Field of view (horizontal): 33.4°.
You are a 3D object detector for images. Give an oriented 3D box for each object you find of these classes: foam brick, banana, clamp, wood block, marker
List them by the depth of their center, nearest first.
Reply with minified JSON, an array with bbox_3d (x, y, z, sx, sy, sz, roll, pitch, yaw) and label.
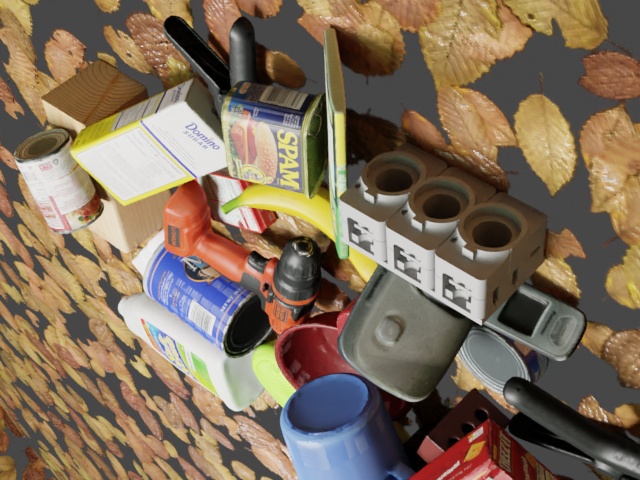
[{"bbox_3d":[0.252,0.188,0.935,0.210,0.036,0.164,26,168,13],"label":"clamp"},{"bbox_3d":[-0.075,-0.146,1.024,0.120,0.039,0.171,11,140,55],"label":"clamp"},{"bbox_3d":[-0.002,-0.017,1.050,0.198,0.069,0.037,26,176,25],"label":"banana"},{"bbox_3d":[0.146,0.202,1.090,0.053,0.078,0.051,41,153,15],"label":"foam brick"},{"bbox_3d":[-0.009,0.028,1.162,0.020,0.020,0.121,43,152,12],"label":"marker"},{"bbox_3d":[-0.247,-0.096,1.278,0.090,0.090,0.206,31,147,29],"label":"wood block"}]

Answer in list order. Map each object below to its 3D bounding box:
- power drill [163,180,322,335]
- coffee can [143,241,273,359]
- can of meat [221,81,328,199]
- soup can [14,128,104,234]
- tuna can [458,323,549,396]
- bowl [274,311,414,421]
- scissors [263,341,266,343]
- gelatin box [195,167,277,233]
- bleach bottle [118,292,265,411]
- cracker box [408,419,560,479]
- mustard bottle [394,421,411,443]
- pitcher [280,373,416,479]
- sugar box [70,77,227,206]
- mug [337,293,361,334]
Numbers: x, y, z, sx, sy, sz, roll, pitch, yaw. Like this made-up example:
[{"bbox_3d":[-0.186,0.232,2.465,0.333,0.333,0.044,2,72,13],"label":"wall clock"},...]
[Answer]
[{"bbox_3d":[-0.081,0.014,1.148,0.188,0.057,0.184,35,151,13],"label":"power drill"},{"bbox_3d":[-0.129,0.063,1.290,0.140,0.102,0.103,34,148,27],"label":"coffee can"},{"bbox_3d":[-0.041,-0.094,0.985,0.084,0.057,0.102,14,138,14],"label":"can of meat"},{"bbox_3d":[-0.296,-0.067,1.214,0.069,0.068,0.102,19,140,44],"label":"soup can"},{"bbox_3d":[0.167,0.102,0.983,0.086,0.033,0.086,35,149,25],"label":"tuna can"},{"bbox_3d":[0.034,0.128,1.155,0.162,0.055,0.162,18,140,15],"label":"bowl"},{"bbox_3d":[-0.029,0.214,1.423,0.096,0.016,0.201,-1,124,56],"label":"scissors"},{"bbox_3d":[-0.095,-0.051,1.178,0.089,0.030,0.073,14,136,43],"label":"gelatin box"},{"bbox_3d":[-0.181,0.133,1.408,0.251,0.068,0.102,22,140,42],"label":"bleach bottle"},{"bbox_3d":[0.180,0.300,1.036,0.213,0.072,0.164,41,114,-13],"label":"cracker box"},{"bbox_3d":[0.075,0.264,1.287,0.096,0.058,0.191,16,138,29],"label":"mustard bottle"},{"bbox_3d":[0.052,0.264,1.138,0.145,0.149,0.243,-109,0,-60],"label":"pitcher"},{"bbox_3d":[-0.170,-0.101,1.125,0.177,0.048,0.093,-18,130,32],"label":"sugar box"},{"bbox_3d":[0.079,0.082,1.034,0.117,0.081,0.093,18,139,45],"label":"mug"}]
